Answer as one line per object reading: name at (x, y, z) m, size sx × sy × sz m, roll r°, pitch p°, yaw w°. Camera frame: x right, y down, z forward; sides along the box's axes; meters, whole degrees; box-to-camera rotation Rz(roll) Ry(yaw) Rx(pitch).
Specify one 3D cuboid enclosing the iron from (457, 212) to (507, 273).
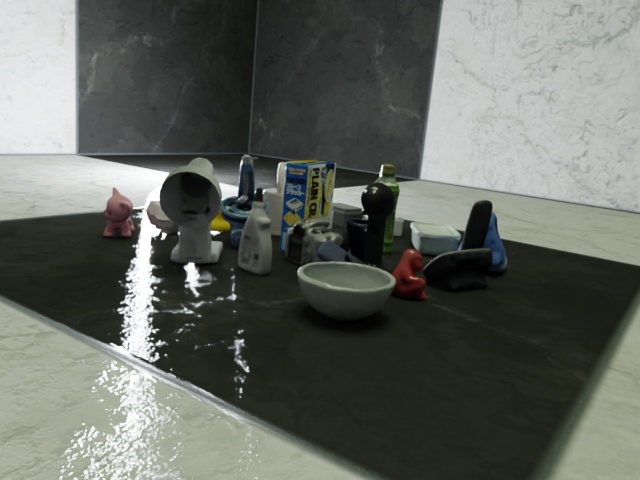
iron at (0.411, -0.008, 1.415) m, size 0.118 × 0.141 × 0.259 m, roll 10°, pitch 13°, yaw 21°

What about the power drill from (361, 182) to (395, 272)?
power drill at (0.114, -0.019, 1.180) m, size 0.075 × 0.208 × 0.230 m, roll 7°, pitch 13°, yaw 9°

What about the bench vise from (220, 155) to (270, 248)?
bench vise at (-0.194, -0.105, 1.409) m, size 0.122 × 0.220 × 0.207 m, roll 0°, pitch 14°, yaw -22°

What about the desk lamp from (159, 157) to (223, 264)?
desk lamp at (-0.260, -0.060, 1.192) m, size 0.118 × 0.213 × 0.203 m, roll 4°, pitch 13°, yaw -6°

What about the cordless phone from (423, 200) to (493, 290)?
cordless phone at (0.298, 0.006, 1.203) m, size 0.148 × 0.185 × 0.093 m, roll -4°, pitch 16°, yaw -37°

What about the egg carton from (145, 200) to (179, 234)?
egg carton at (-0.385, -0.062, 1.483) m, size 0.107 × 0.069 × 0.149 m, roll -3°, pitch 15°, yaw -33°

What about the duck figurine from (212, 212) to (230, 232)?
duck figurine at (-0.288, -0.071, 1.527) m, size 0.104 × 0.086 × 0.078 m, roll 10°, pitch 14°, yaw 22°

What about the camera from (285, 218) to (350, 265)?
camera at (0.012, 0.005, 1.280) m, size 0.137 × 0.101 × 0.142 m, roll -5°, pitch 16°, yaw -40°

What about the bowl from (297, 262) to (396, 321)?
bowl at (0.041, 0.091, 0.963) m, size 0.167 × 0.075 × 0.167 m, roll 5°, pitch 12°, yaw -1°

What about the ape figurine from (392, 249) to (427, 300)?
ape figurine at (0.174, 0.063, 1.106) m, size 0.076 × 0.092 × 0.078 m, roll 7°, pitch 13°, yaw 8°

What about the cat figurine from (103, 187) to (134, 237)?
cat figurine at (-0.477, -0.069, 1.363) m, size 0.067 × 0.118 × 0.127 m, roll 2°, pitch 13°, yaw -16°

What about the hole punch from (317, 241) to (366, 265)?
hole punch at (0.044, 0.054, 1.095) m, size 0.101 × 0.091 × 0.109 m, roll 8°, pitch 13°, yaw 10°

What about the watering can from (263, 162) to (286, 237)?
watering can at (-0.096, -0.113, 1.546) m, size 0.173 × 0.194 × 0.100 m, roll 1°, pitch 13°, yaw -18°

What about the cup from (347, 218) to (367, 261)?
cup at (0.104, 0.005, 1.333) m, size 0.091 × 0.095 × 0.118 m, roll 5°, pitch 13°, yaw 0°

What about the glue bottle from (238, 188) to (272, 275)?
glue bottle at (-0.128, -0.020, 1.164) m, size 0.077 × 0.173 × 0.037 m, roll 16°, pitch 16°, yaw 39°
